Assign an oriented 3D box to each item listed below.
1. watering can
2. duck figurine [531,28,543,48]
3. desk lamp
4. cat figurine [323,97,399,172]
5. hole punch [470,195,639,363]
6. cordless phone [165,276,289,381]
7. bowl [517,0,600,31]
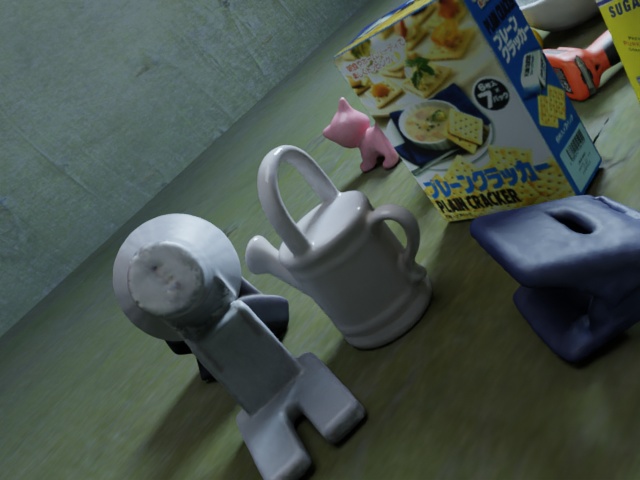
[{"bbox_3d":[0.004,0.003,0.526,0.172,0.194,0.101,-32,22,18],"label":"watering can"},{"bbox_3d":[0.267,-0.289,0.846,0.104,0.086,0.077,-21,27,40],"label":"duck figurine"},{"bbox_3d":[-0.087,0.075,0.503,0.118,0.214,0.202,-43,21,-10],"label":"desk lamp"},{"bbox_3d":[0.066,-0.170,0.895,0.067,0.118,0.127,-48,22,-23],"label":"cat figurine"},{"bbox_3d":[0.168,0.007,0.386,0.101,0.091,0.108,-36,21,8],"label":"hole punch"},{"bbox_3d":[-0.140,0.064,0.658,0.147,0.185,0.094,-26,24,32],"label":"cordless phone"},{"bbox_3d":[0.368,-0.356,0.832,0.167,0.075,0.167,-33,21,15],"label":"bowl"}]
